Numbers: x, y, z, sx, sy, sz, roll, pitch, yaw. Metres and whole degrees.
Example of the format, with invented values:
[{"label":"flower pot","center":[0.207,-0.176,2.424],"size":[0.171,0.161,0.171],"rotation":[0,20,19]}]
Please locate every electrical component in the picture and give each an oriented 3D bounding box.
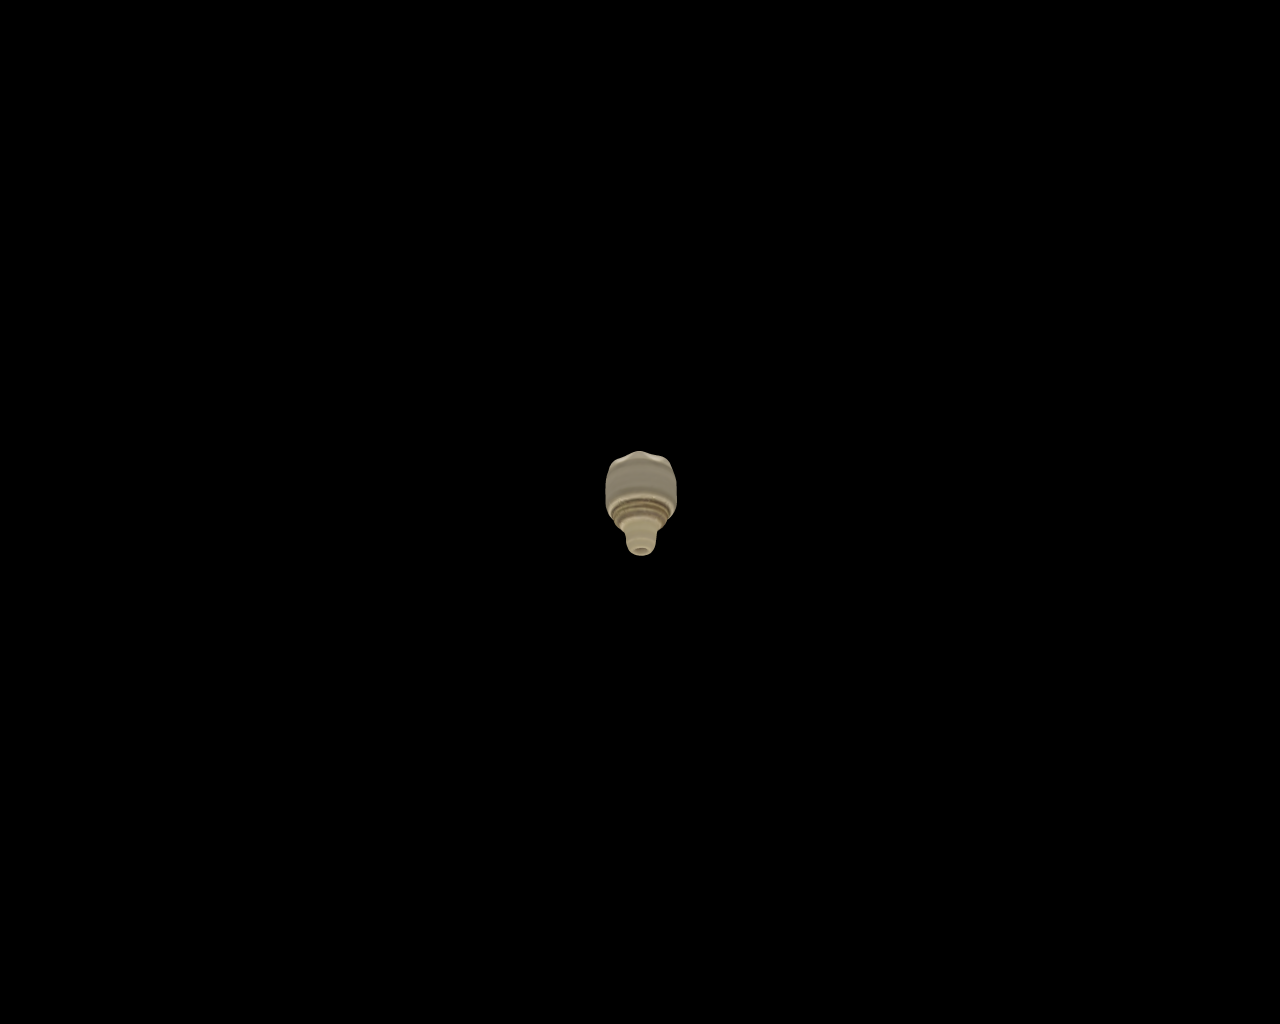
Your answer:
[{"label":"electrical component","center":[0.001,-0.003,0.650],"size":[0.043,0.062,0.043],"rotation":[0,-30,0]}]
